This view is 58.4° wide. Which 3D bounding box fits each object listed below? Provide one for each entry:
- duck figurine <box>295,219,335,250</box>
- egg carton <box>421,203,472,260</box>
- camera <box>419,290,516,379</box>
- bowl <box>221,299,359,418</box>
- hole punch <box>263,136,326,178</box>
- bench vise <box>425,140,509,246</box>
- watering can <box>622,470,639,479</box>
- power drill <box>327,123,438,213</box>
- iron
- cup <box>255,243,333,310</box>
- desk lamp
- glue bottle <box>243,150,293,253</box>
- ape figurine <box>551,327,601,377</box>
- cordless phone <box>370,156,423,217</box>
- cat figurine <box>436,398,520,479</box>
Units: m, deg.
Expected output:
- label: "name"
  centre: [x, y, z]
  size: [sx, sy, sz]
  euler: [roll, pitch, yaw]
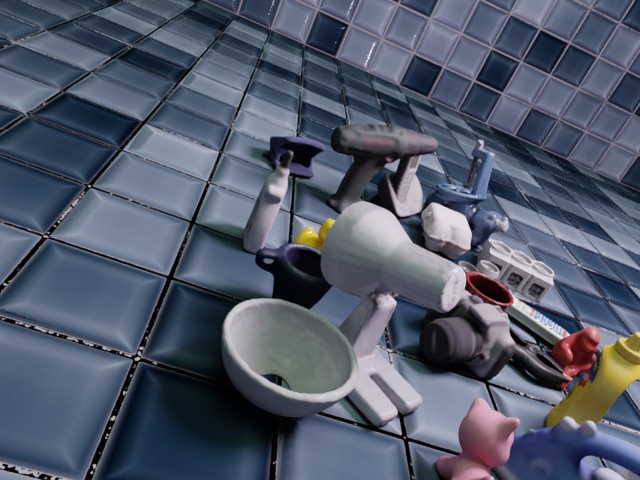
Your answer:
- label: "duck figurine"
  centre: [0.009, 0.003, 0.964]
  size: [0.078, 0.086, 0.104]
  euler: [-4, 39, -46]
- label: "egg carton"
  centre: [0.276, -0.023, 1.272]
  size: [0.107, 0.069, 0.150]
  euler: [22, 26, -7]
- label: "camera"
  centre: [0.216, 0.136, 0.888]
  size: [0.137, 0.101, 0.142]
  euler: [4, 34, -38]
- label: "bowl"
  centre: [-0.044, 0.147, 0.664]
  size: [0.168, 0.074, 0.167]
  euler: [21, 26, -11]
- label: "hole punch"
  centre: [-0.057, -0.203, 1.281]
  size: [0.109, 0.091, 0.101]
  euler: [8, 31, -32]
- label: "bench vise"
  centre: [0.372, -0.108, 1.345]
  size: [0.207, 0.219, 0.122]
  euler: [35, 27, 18]
- label: "watering can"
  centre: [0.483, 0.295, 0.728]
  size: [0.101, 0.194, 0.172]
  euler: [6, 32, -35]
- label: "power drill"
  centre: [0.112, -0.149, 1.199]
  size: [0.230, 0.208, 0.075]
  euler: [11, 29, -28]
- label: "iron"
  centre: [0.336, 0.287, 0.670]
  size: [0.257, 0.141, 0.119]
  euler: [34, 27, 17]
- label: "cup"
  centre: [-0.044, 0.062, 0.798]
  size: [0.118, 0.095, 0.091]
  euler: [17, 27, -17]
- label: "desk lamp"
  centre: [0.081, 0.084, 0.733]
  size: [0.118, 0.213, 0.202]
  euler: [-6, 40, -47]
- label: "glue bottle"
  centre: [-0.078, -0.066, 0.913]
  size: [0.037, 0.173, 0.078]
  euler: [19, 27, -14]
- label: "ape figurine"
  centre: [0.458, 0.193, 1.011]
  size: [0.078, 0.092, 0.076]
  euler: [22, 26, -8]
- label: "cordless phone"
  centre: [0.209, -0.148, 1.311]
  size: [0.094, 0.185, 0.148]
  euler: [37, 28, 22]
- label: "cat figurine"
  centre: [0.179, 0.242, 0.639]
  size: [0.067, 0.117, 0.128]
  euler: [29, 26, 7]
